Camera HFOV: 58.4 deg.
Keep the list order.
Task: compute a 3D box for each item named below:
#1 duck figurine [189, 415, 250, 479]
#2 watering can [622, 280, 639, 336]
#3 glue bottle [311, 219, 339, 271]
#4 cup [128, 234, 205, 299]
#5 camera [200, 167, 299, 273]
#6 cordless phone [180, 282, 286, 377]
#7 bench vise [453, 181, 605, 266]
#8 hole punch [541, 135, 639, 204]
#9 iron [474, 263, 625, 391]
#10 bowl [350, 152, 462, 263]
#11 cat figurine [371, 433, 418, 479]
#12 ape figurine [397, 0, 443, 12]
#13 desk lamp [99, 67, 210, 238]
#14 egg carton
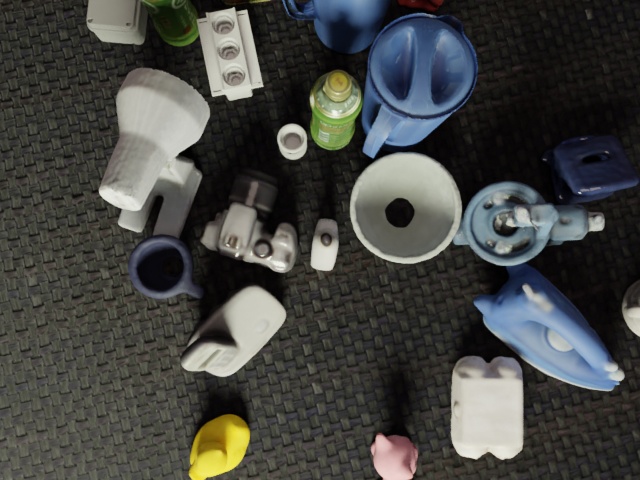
[{"bbox_3d":[-0.150,0.307,0.834,0.077,0.086,0.104,44,86,2],"label":"duck figurine"},{"bbox_3d":[0.535,0.098,0.814,0.173,0.194,0.101,-24,86,-3],"label":"watering can"},{"bbox_3d":[0.008,0.003,0.818,0.037,0.173,0.078,5,85,-1],"label":"glue bottle"},{"bbox_3d":[-0.214,0.048,0.848,0.118,0.095,0.092,34,86,1],"label":"cup"},{"bbox_3d":[-0.093,-0.033,0.854,0.143,0.101,0.137,17,85,0],"label":"camera"},{"bbox_3d":[-0.123,0.128,0.799,0.094,0.185,0.147,42,86,2],"label":"cordless phone"},{"bbox_3d":[0.302,-0.038,0.805,0.207,0.219,0.121,-20,86,-3],"label":"bench vise"},{"bbox_3d":[0.413,-0.112,0.878,0.108,0.091,0.101,-12,86,-2],"label":"hole punch"},{"bbox_3d":[0.359,0.141,0.832,0.258,0.141,0.119,41,86,2],"label":"iron"},{"bbox_3d":[0.126,-0.045,0.874,0.167,0.074,0.167,0,86,-1],"label":"bowl"},{"bbox_3d":[0.110,0.334,0.823,0.067,0.117,0.128,-6,86,-2],"label":"cat figurine"},{"bbox_3d":[0.166,-0.401,0.893,0.076,0.092,0.078,-36,87,-4],"label":"ape figurine"},{"bbox_3d":[-0.229,-0.109,0.800,0.118,0.213,0.203,18,85,0],"label":"desk lamp"},{"bbox_3d":[0.249,0.250,0.857,0.107,0.069,0.150,0,86,-1],"label":"egg carton"}]
